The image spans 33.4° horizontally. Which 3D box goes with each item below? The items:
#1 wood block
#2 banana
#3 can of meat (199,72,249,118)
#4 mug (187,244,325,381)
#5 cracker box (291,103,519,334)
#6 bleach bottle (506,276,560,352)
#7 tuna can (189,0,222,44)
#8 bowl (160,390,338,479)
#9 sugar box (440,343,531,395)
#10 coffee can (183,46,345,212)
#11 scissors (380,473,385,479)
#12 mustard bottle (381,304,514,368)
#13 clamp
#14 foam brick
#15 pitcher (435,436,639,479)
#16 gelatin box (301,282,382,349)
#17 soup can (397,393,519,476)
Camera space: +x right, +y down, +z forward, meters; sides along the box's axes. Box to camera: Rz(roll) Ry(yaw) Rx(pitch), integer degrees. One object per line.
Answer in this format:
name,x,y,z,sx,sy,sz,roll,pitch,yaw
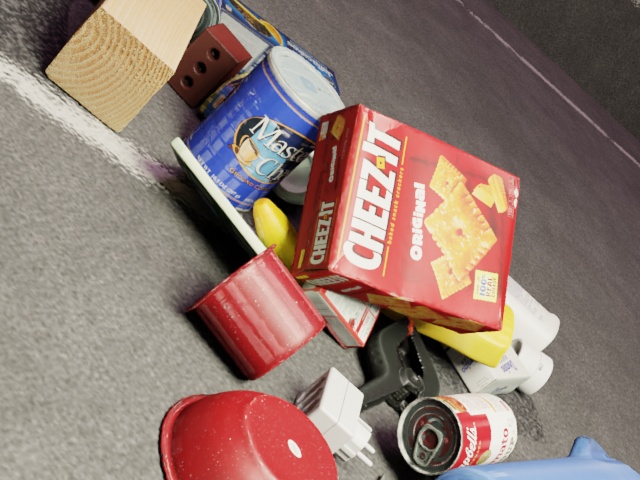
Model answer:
wood block,-0.188,-0.204,1.066,0.090,0.090,0.206,40,24,-18
banana,-0.006,0.020,1.065,0.197,0.037,0.069,25,63,-48
can of meat,-0.078,-0.137,1.193,0.084,0.057,0.102,45,23,0
mug,-0.052,0.064,0.900,0.081,0.093,0.117,53,-13,0
cracker box,0.089,-0.015,1.021,0.213,0.072,0.164,20,71,-32
bleach bottle,0.197,0.044,1.374,0.251,0.068,0.102,46,18,4
tuna can,-0.155,-0.263,1.220,0.086,0.086,0.034,34,29,-28
bowl,-0.038,0.167,0.786,0.162,0.055,0.162,38,26,-22
sugar box,0.169,0.100,1.258,0.093,0.048,0.176,8,49,-54
coffee can,-0.057,-0.111,1.078,0.102,0.140,0.103,38,25,-22
scissors,0.047,0.252,0.844,0.096,0.016,0.201,65,16,6
mustard bottle,0.116,0.066,1.165,0.191,0.058,0.096,25,29,-3
clamp,0.073,0.144,1.035,0.164,0.036,0.210,36,30,-26
foam brick,-0.123,-0.192,1.173,0.053,0.078,0.051,47,22,-1
pitcher,0.196,0.269,0.956,0.242,0.145,0.149,13,29,-47
gelatin box,0.024,0.051,1.043,0.089,0.030,0.073,53,49,-33
soup can,0.126,0.174,0.966,0.102,0.069,0.068,7,46,-50
